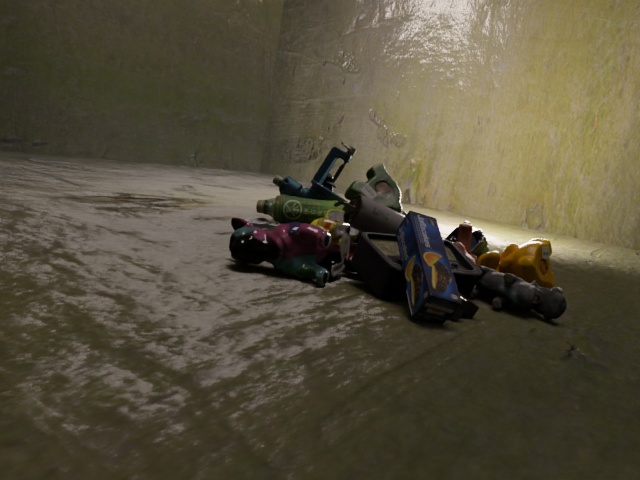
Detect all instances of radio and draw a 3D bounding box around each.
[{"bbox_3d":[0.187,0.053,1.033,0.229,0.073,0.131,3,29,-28],"label":"radio"}]

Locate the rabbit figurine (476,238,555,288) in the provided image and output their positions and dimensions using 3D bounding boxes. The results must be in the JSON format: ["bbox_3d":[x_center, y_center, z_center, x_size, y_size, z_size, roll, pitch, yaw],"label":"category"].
[{"bbox_3d":[0.439,0.067,1.260,0.162,0.121,0.173,-12,7,-41],"label":"rabbit figurine"}]

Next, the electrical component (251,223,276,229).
[{"bbox_3d":[-0.116,-0.001,1.199,0.115,0.058,0.134,13,10,31],"label":"electrical component"}]

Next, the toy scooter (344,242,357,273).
[{"bbox_3d":[0.087,0.032,1.165,0.135,0.075,0.184,14,15,34],"label":"toy scooter"}]

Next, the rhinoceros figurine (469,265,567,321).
[{"bbox_3d":[0.378,0.104,1.041,0.112,0.073,0.191,16,2,-37],"label":"rhinoceros figurine"}]

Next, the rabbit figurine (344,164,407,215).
[{"bbox_3d":[0.143,-0.086,1.335,0.159,0.121,0.170,38,-22,5],"label":"rabbit figurine"}]

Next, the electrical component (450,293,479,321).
[{"bbox_3d":[0.228,0.109,0.941,0.078,0.045,0.102,36,1,-25],"label":"electrical component"}]

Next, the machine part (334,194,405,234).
[{"bbox_3d":[0.143,-0.038,1.219,0.243,0.079,0.079,25,4,-21],"label":"machine part"}]

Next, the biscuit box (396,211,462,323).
[{"bbox_3d":[0.179,0.041,0.914,0.063,0.059,0.203,15,41,-18],"label":"biscuit box"}]

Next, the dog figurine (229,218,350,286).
[{"bbox_3d":[-0.068,0.007,1.044,0.219,0.108,0.191,10,17,22],"label":"dog figurine"}]

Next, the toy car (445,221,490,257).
[{"bbox_3d":[0.392,0.025,1.397,0.103,0.109,0.162,44,-1,-15],"label":"toy car"}]

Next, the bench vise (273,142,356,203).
[{"bbox_3d":[0.002,-0.147,1.390,0.224,0.240,0.129,34,7,15],"label":"bench vise"}]

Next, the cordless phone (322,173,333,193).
[{"bbox_3d":[-0.021,-0.104,1.515,0.089,0.184,0.147,-4,16,-39],"label":"cordless phone"}]

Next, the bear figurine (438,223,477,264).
[{"bbox_3d":[0.305,0.030,1.229,0.120,0.131,0.196,-3,2,9],"label":"bear figurine"}]

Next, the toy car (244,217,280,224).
[{"bbox_3d":[-0.117,-0.031,1.377,0.074,0.056,0.201,18,12,42],"label":"toy car"}]
